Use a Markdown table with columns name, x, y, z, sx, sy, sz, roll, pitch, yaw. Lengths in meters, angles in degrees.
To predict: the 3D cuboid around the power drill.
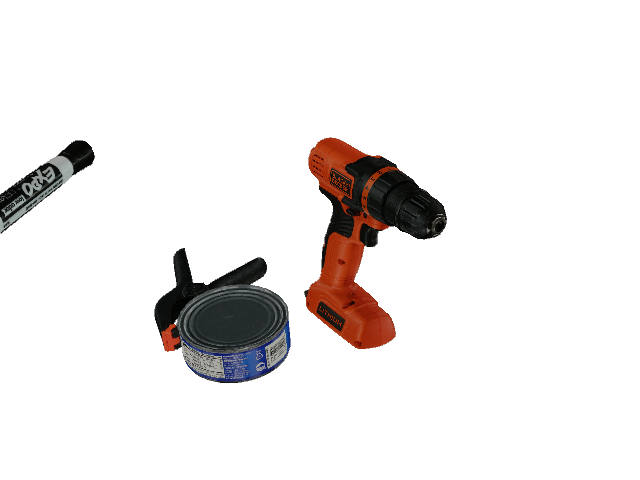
| name | x | y | z | sx | sy | sz | roll | pitch | yaw |
| --- | --- | --- | --- | --- | --- | --- | --- | --- | --- |
| power drill | 0.048 | 0.009 | 1.053 | 0.057 | 0.188 | 0.185 | -11 | 31 | -33 |

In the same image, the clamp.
| name | x | y | z | sx | sy | sz | roll | pitch | yaw |
| --- | --- | --- | --- | --- | --- | --- | --- | --- | --- |
| clamp | -0.134 | 0.065 | 1.250 | 0.120 | 0.039 | 0.171 | -4 | 37 | 15 |

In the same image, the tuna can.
| name | x | y | z | sx | sy | sz | roll | pitch | yaw |
| --- | --- | --- | --- | --- | --- | --- | --- | --- | --- |
| tuna can | -0.066 | 0.072 | 0.825 | 0.086 | 0.034 | 0.086 | -3 | 32 | 2 |

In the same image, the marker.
| name | x | y | z | sx | sy | sz | roll | pitch | yaw |
| --- | --- | --- | --- | --- | --- | --- | --- | --- | --- |
| marker | -0.176 | -0.032 | 0.656 | 0.020 | 0.020 | 0.121 | 0 | 28 | 24 |
